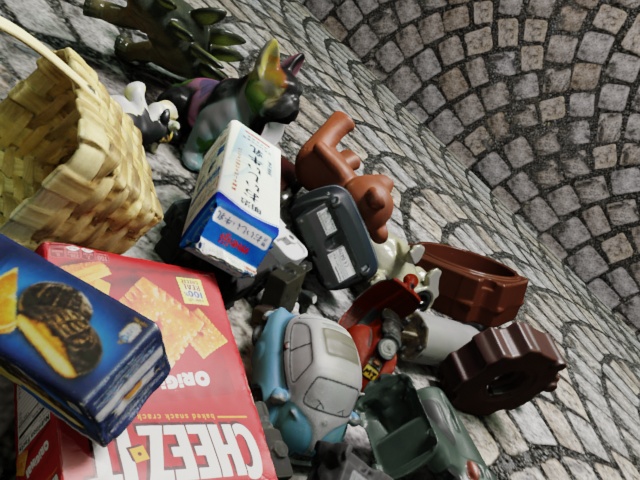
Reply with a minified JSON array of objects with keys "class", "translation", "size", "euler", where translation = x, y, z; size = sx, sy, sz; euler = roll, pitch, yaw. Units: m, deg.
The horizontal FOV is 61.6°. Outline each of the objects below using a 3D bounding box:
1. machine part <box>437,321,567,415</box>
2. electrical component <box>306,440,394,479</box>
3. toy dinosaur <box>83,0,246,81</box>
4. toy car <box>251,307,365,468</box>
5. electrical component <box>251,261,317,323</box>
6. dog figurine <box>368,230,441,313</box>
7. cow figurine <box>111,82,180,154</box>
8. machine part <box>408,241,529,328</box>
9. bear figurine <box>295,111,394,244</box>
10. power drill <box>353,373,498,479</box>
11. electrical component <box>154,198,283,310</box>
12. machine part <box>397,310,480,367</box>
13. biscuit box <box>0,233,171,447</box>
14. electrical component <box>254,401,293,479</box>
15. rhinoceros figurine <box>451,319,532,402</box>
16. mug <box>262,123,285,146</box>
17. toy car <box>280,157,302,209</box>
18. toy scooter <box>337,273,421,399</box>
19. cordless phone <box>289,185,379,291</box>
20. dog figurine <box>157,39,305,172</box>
[{"class":"machine part","translation":[0.265,0.193,0.786],"size":[0.179,0.179,0.056],"euler":[26,33,-33]},{"class":"electrical component","translation":[0.031,0.236,0.468],"size":[0.119,0.048,0.075],"euler":[50,51,-22]},{"class":"toy dinosaur","translation":[-0.225,-0.313,0.861],"size":[0.199,0.105,0.471],"euler":[21,3,1]},{"class":"toy car","translation":[-0.007,0.132,0.531],"size":[0.109,0.103,0.162],"euler":[29,39,-30]},{"class":"electrical component","translation":[-0.039,0.071,0.643],"size":[0.045,0.078,0.102],"euler":[29,18,17]},{"class":"dog figurine","translation":[0.092,0.037,0.878],"size":[0.191,0.121,0.172],"euler":[43,-22,51]},{"class":"cow figurine","translation":[-0.239,-0.149,0.690],"size":[0.167,0.068,0.098],"euler":[-9,61,-56]},{"class":"machine part","translation":[0.246,0.070,0.946],"size":[0.201,0.087,0.201],"euler":[24,17,35]},{"class":"bear figurine","translation":[0.055,-0.094,0.814],"size":[0.196,0.132,0.120],"euler":[33,-26,37]},{"class":"power drill","translation":[0.133,0.241,0.573],"size":[0.207,0.086,0.232],"euler":[37,20,-36]},{"class":"electrical component","translation":[-0.121,0.010,0.626],"size":[0.134,0.058,0.115],"euler":[47,23,7]},{"class":"machine part","translation":[0.180,0.156,0.824],"size":[0.243,0.079,0.079],"euler":[18,34,-41]},{"class":"biscuit box","translation":[-0.194,0.043,0.336],"size":[0.203,0.059,0.063],"euler":[25,51,16]},{"class":"electrical component","translation":[-0.050,0.186,0.440],"size":[0.021,0.063,0.094],"euler":[19,35,-42]},{"class":"rhinoceros figurine","translation":[0.315,0.200,0.960],"size":[0.190,0.073,0.112],"euler":[51,24,17]},{"class":"mug","translation":[-0.130,-0.191,0.906],"size":[0.107,0.109,0.080],"euler":[21,-26,42]},{"class":"toy car","translation":[-0.077,-0.096,0.867],"size":[0.089,0.053,0.202],"euler":[41,20,-5]},{"class":"toy scooter","translation":[0.072,0.108,0.666],"size":[0.075,0.135,0.184],"euler":[40,26,-11]},{"class":"cordless phone","translation":[-0.001,-0.002,0.798],"size":[0.146,0.089,0.184],"euler":[66,-16,-10]},{"class":"dog figurine","translation":[-0.124,-0.210,0.784],"size":[0.192,0.219,0.108],"euler":[53,23,20]}]
